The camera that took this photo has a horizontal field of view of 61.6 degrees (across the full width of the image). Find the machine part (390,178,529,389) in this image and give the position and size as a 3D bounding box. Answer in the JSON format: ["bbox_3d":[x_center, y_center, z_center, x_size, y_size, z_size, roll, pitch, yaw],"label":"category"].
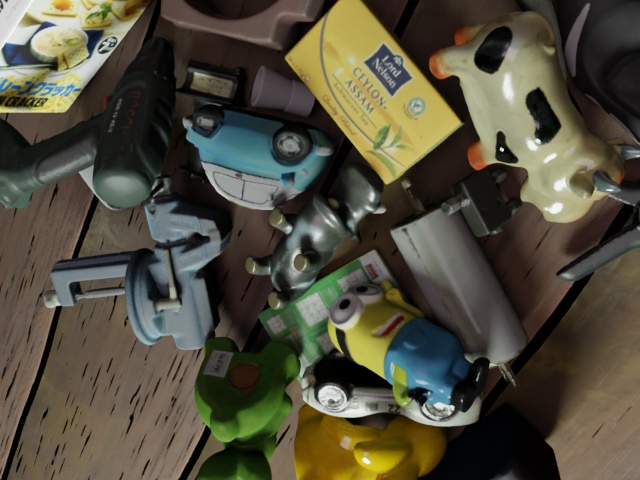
[{"bbox_3d":[0.144,0.045,0.560,0.079,0.079,0.243,-29,91,23],"label":"machine part"}]

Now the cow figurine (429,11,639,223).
[{"bbox_3d":[0.192,-0.102,0.468,0.127,0.085,0.194,1,126,55],"label":"cow figurine"}]

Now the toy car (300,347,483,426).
[{"bbox_3d":[0.078,0.164,0.603,0.202,0.073,0.056,0,113,13],"label":"toy car"}]

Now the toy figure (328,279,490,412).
[{"bbox_3d":[0.081,0.112,0.552,0.180,0.082,0.089,29,121,35],"label":"toy figure"}]

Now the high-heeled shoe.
[{"bbox_3d":[0.271,-0.139,0.437,0.086,0.145,0.248,-36,90,22],"label":"high-heeled shoe"}]

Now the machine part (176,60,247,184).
[{"bbox_3d":[-0.132,-0.138,0.638,0.084,0.039,0.138,11,104,8],"label":"machine part"}]

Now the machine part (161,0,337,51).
[{"bbox_3d":[-0.074,-0.310,0.553,0.201,0.087,0.201,18,106,14],"label":"machine part"}]

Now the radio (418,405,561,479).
[{"bbox_3d":[0.147,0.288,0.583,0.073,0.131,0.229,46,112,4],"label":"radio"}]

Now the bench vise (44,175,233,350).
[{"bbox_3d":[-0.226,0.036,0.656,0.241,0.129,0.223,-7,116,4],"label":"bench vise"}]

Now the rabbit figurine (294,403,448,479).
[{"bbox_3d":[0.060,0.236,0.607,0.173,0.162,0.122,-14,85,4],"label":"rabbit figurine"}]

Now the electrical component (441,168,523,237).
[{"bbox_3d":[0.161,-0.035,0.533,0.021,0.094,0.063,-26,92,59],"label":"electrical component"}]

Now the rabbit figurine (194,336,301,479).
[{"bbox_3d":[-0.082,0.224,0.646,0.121,0.159,0.170,-2,128,3],"label":"rabbit figurine"}]

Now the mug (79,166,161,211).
[{"bbox_3d":[-0.259,-0.109,0.667,0.107,0.081,0.109,41,116,18],"label":"mug"}]

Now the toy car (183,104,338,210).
[{"bbox_3d":[-0.067,-0.084,0.576,0.162,0.109,0.102,12,104,-1],"label":"toy car"}]

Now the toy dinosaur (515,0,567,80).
[{"bbox_3d":[0.150,-0.346,0.448,0.192,0.131,0.404,39,135,53],"label":"toy dinosaur"}]

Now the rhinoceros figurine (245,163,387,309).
[{"bbox_3d":[-0.001,-0.002,0.584,0.073,0.112,0.190,55,128,24],"label":"rhinoceros figurine"}]

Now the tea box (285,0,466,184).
[{"bbox_3d":[0.058,-0.153,0.550,0.098,0.068,0.169,-41,86,23],"label":"tea box"}]

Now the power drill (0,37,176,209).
[{"bbox_3d":[-0.258,-0.122,0.597,0.207,0.085,0.232,-13,55,2],"label":"power drill"}]
